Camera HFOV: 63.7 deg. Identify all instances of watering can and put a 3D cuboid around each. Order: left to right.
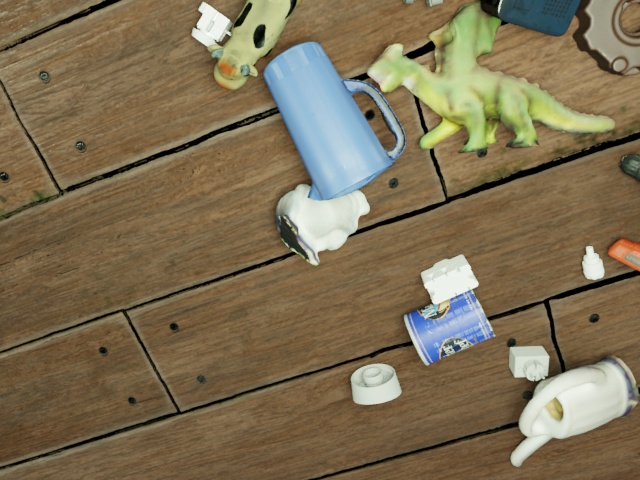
[{"bbox_3d":[0.491,0.342,1.025,0.225,0.106,0.339,-15,136,-9],"label":"watering can"}]

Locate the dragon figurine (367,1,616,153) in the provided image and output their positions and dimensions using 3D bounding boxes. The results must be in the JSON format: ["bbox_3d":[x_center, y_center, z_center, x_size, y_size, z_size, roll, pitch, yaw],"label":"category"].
[{"bbox_3d":[0.279,-0.270,0.845,0.410,0.123,0.241,-8,100,-4],"label":"dragon figurine"}]

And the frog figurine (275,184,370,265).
[{"bbox_3d":[0.003,-0.047,0.937,0.161,0.121,0.137,-41,96,-23],"label":"frog figurine"}]
